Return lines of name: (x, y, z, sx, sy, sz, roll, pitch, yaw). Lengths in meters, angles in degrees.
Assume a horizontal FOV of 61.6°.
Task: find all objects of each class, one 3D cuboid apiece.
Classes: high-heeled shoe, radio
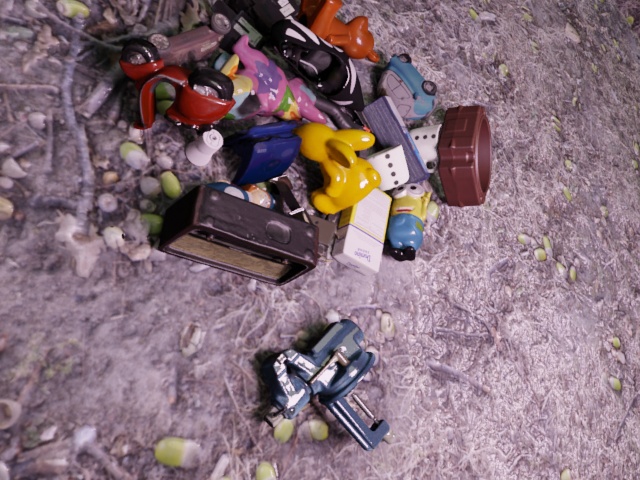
high-heeled shoe: (0.006, -0.310, 0.995, 0.248, 0.086, 0.145, 39, 25, -23)
radio: (-0.120, -0.001, 0.843, 0.229, 0.131, 0.073, 19, 61, -31)

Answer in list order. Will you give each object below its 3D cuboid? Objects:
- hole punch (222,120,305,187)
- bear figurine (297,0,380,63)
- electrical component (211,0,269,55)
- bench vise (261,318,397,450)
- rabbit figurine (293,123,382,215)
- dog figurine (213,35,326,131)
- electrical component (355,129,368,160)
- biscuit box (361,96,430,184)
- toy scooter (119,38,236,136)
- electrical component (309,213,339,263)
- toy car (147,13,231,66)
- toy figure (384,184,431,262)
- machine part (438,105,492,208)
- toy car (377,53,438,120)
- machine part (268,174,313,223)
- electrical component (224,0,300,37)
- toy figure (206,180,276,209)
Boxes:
hole punch: (-0.098, -0.152, 0.933, 0.142, 0.116, 0.092, -15, 91, -39)
bear figurine: (0.051, -0.458, 1.151, 0.196, 0.131, 0.120, 0, 46, -31)
electrical component: (-0.160, -0.391, 1.013, 0.119, 0.048, 0.075, 34, 55, -23)
bench vise: (0.027, 0.254, 0.869, 0.240, 0.129, 0.224, 49, 49, -3)
rabbit figurine: (0.023, -0.144, 0.987, 0.173, 0.162, 0.122, 48, 61, -19)
dog figurine: (-0.097, -0.249, 0.973, 0.219, 0.108, 0.191, 36, 54, -25)
electrical component: (0.072, -0.177, 1.100, 0.021, 0.063, 0.094, 13, 67, -34)
biscuit box: (0.168, -0.212, 1.178, 0.202, 0.063, 0.059, 62, 25, -1)
toy scooter: (-0.228, -0.215, 0.832, 0.184, 0.135, 0.075, 22, 28, -6)
electrical component: (-0.002, -0.004, 0.995, 0.078, 0.045, 0.102, 15, 58, -1)
toy car: (-0.228, -0.324, 0.909, 0.053, 0.089, 0.202, 53, 49, -2)
toy figure: (0.179, -0.037, 1.116, 0.082, 0.089, 0.180, 10, 59, 0)
machine part: (0.341, -0.192, 1.242, 0.201, 0.087, 0.201, 61, 39, -47)
toy car: (0.186, -0.339, 1.227, 0.103, 0.109, 0.161, -34, 86, -22)
machine part: (-0.045, -0.055, 0.950, 0.139, 0.039, 0.084, 60, 4, 28)
electrical component: (-0.107, -0.457, 1.072, 0.134, 0.058, 0.115, 52, 53, -11)
toy figure: (-0.134, -0.064, 0.908, 0.154, 0.058, 0.064, -1, 112, -39)
